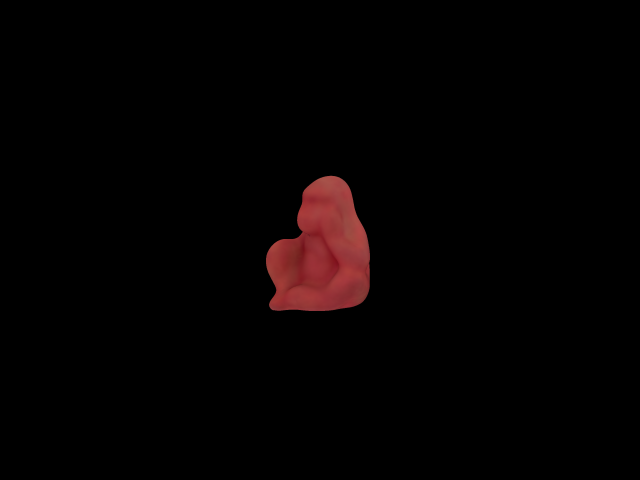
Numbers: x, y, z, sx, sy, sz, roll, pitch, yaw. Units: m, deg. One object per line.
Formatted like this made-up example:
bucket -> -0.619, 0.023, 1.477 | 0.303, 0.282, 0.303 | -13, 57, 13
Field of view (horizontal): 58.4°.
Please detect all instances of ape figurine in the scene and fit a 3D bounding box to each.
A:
ape figurine -> 0.004, 0.001, 0.400 | 0.076, 0.092, 0.077 | -5, 8, -40
